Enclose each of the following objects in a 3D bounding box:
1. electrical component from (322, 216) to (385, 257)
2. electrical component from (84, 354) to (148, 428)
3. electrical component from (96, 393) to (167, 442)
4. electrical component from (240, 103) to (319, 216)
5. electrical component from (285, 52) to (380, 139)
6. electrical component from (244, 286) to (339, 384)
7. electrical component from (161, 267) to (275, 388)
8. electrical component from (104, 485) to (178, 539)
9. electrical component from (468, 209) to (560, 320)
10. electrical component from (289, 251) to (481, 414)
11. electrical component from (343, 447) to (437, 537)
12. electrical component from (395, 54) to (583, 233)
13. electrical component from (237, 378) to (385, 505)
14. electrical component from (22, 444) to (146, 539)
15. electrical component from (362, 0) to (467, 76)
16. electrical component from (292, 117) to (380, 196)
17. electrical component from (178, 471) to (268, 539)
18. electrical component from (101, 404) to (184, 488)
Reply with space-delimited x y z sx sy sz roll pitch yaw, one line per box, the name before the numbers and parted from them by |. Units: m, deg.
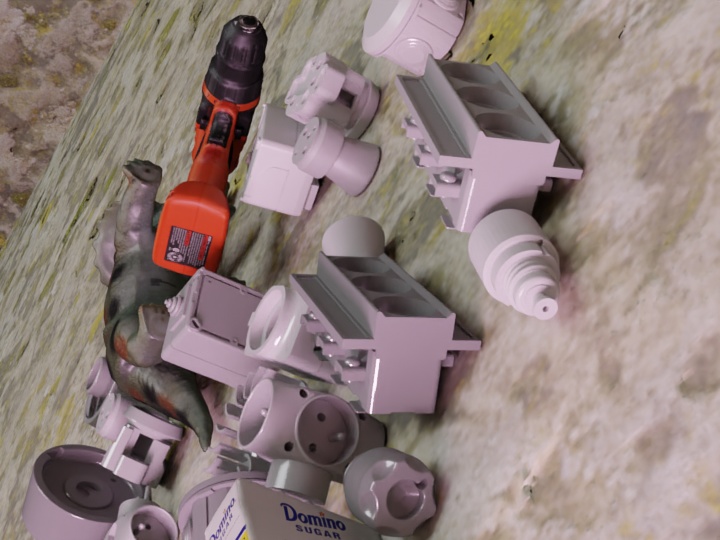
electrical component | 0.000 0.000 0.723 0.044 0.044 0.065 -52 31 29
electrical component | -0.251 0.119 1.122 0.108 0.060 0.108 -48 28 35
electrical component | -0.220 0.147 1.034 0.045 0.055 0.045 -48 28 36
electrical component | -0.064 -0.098 0.932 0.096 0.061 0.061 -92 20 -58
electrical component | -0.021 -0.141 0.891 0.078 0.057 0.058 3 69 66
electrical component | -0.042 0.045 0.747 0.089 0.056 0.050 -3 64 65
electrical component | -0.114 0.047 0.850 0.061 0.096 0.061 -44 30 43
electrical component | -0.187 0.219 0.903 0.077 0.043 0.079 -48 28 35
electrical component | 0.081 0.000 0.542 0.040 0.040 0.078 -57 23 19
electrical component | 0.009 0.036 0.631 0.121 0.079 0.063 -136 50 -66
electrical component | 0.011 0.116 0.574 0.062 0.043 0.043 5 72 68
electrical component | 0.067 -0.072 0.616 0.121 0.079 0.063 -107 25 -59
electrical component | -0.033 0.113 0.630 0.044 0.077 0.079 -24 46 59
electrical component | -0.252 0.215 0.974 0.060 0.108 0.108 -64 22 20
electrical component | 0.040 -0.191 0.815 0.080 0.051 0.080 -48 28 36
electrical component | -0.019 -0.088 0.834 0.045 0.055 0.045 -48 28 35
electrical component | -0.071 0.164 0.660 0.080 0.080 0.051 -50 32 32
electrical component | -0.193 0.156 0.960 0.078 0.058 0.057 142 152 -81
